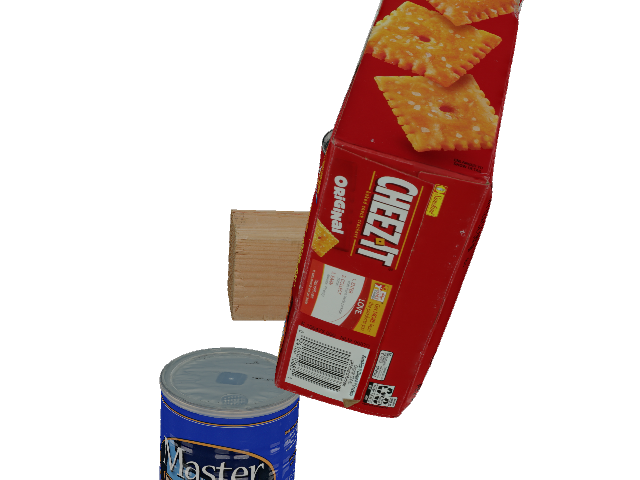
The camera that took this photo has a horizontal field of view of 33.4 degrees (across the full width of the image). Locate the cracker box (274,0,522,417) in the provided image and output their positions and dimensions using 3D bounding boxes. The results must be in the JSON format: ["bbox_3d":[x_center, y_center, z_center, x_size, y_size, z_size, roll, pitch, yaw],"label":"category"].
[{"bbox_3d":[0.046,-0.046,0.524,0.072,0.164,0.213,17,46,3],"label":"cracker box"}]

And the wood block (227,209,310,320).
[{"bbox_3d":[0.013,0.026,1.065,0.206,0.091,0.090,2,17,-8],"label":"wood block"}]

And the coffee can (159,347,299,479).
[{"bbox_3d":[-0.069,0.164,0.790,0.103,0.140,0.103,3,18,-1],"label":"coffee can"}]

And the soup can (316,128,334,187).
[{"bbox_3d":[0.029,-0.028,0.810,0.068,0.102,0.068,5,36,-4],"label":"soup can"}]
